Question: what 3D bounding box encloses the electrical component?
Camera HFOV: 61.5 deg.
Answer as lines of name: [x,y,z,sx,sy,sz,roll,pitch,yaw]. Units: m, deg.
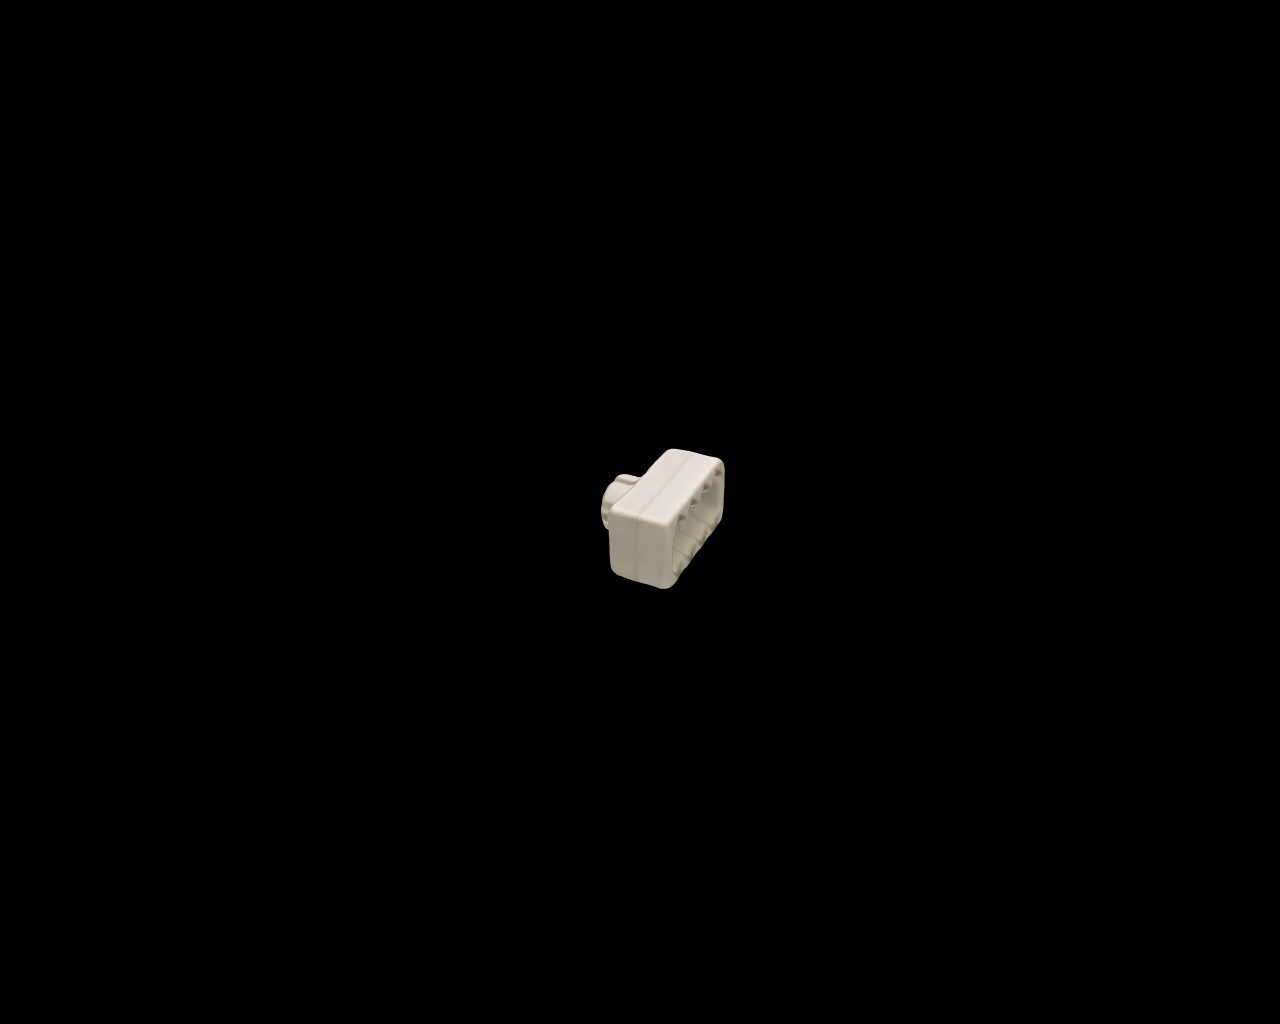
electrical component: [0.001,-0.003,0.650,0.076,0.047,0.083,16,37,22]
